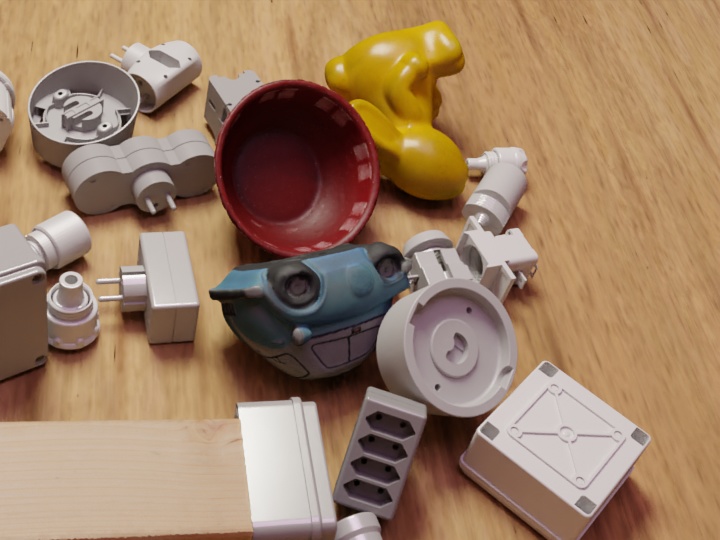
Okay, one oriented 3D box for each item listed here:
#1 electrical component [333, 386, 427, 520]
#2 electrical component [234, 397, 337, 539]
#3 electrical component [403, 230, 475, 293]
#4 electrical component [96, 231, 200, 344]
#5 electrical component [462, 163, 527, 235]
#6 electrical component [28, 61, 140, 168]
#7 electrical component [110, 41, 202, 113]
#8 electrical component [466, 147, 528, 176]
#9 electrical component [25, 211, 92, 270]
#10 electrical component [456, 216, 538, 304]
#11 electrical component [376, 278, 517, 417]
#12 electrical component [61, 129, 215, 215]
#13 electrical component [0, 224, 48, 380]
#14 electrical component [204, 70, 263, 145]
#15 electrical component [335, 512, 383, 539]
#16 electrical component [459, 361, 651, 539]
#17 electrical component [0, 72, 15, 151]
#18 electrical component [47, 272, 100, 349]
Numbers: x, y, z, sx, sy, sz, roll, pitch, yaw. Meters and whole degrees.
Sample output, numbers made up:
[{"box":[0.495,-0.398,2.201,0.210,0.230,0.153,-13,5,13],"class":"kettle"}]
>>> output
[{"box":[0.016,0.133,0.812,0.047,0.083,0.075,18,7,1],"class":"electrical component"},{"box":[-0.056,0.155,0.760,0.057,0.078,0.113,-1,48,-14],"class":"electrical component"},{"box":[0.067,-0.002,0.970,0.066,0.048,0.055,-7,58,-22],"class":"electrical component"},{"box":[-0.177,0.015,0.879,0.076,0.047,0.083,-3,49,-19],"class":"electrical component"},{"box":[0.130,-0.066,1.050,0.043,0.043,0.081,27,46,10],"class":"electrical component"},{"box":[-0.255,-0.140,0.992,0.099,0.064,0.099,8,46,-9],"class":"electrical component"},{"box":[-0.213,-0.202,1.078,0.079,0.043,0.077,30,46,12],"class":"electrical component"},{"box":[0.138,-0.108,1.100,0.061,0.035,0.035,-1,48,-14],"class":"electrical component"},{"box":[-0.260,-0.018,0.891,0.040,0.040,0.078,38,49,20],"class":"electrical component"},{"box":[0.126,-0.009,0.997,0.064,0.042,0.081,-9,51,-28],"class":"electrical component"},{"box":[0.064,0.064,0.851,0.108,0.060,0.108,7,77,-30],"class":"electrical component"},{"box":[-0.188,-0.077,0.960,0.138,0.052,0.073,-13,53,-27],"class":"electrical component"},{"box":[-0.288,0.034,0.785,0.109,0.108,0.056,-22,54,-32],"class":"electrical component"},{"box":[-0.111,-0.142,1.042,0.050,0.055,0.089,-15,53,-28],"class":"electrical component"},{"box":[0.001,0.201,0.761,0.040,0.040,0.046,-10,57,-25],"class":"electrical component"},{"box":[0.154,0.144,0.848,0.109,0.056,0.109,37,48,19],"class":"electrical component"},{"box":[-0.348,-0.142,0.957,0.080,0.080,0.051,-2,53,-19],"class":"electrical component"},{"box":[-0.227,0.028,0.841,0.048,0.062,0.048,9,45,-9],"class":"electrical component"}]
